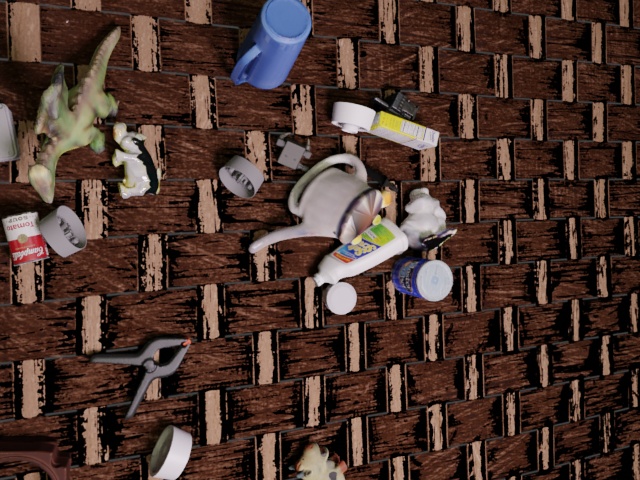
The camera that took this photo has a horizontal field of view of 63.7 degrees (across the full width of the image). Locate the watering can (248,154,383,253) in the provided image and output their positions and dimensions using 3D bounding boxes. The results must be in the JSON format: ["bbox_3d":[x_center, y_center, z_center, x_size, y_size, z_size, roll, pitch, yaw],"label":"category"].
[{"bbox_3d":[0.004,-0.062,1.227,0.351,0.227,0.102,-50,147,-14],"label":"watering can"}]

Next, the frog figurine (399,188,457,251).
[{"bbox_3d":[0.272,-0.054,1.381,0.138,0.120,0.162,-22,62,-10],"label":"frog figurine"}]

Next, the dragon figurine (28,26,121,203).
[{"bbox_3d":[-0.486,-0.274,1.022,0.122,0.243,0.411,16,87,-15],"label":"dragon figurine"}]
